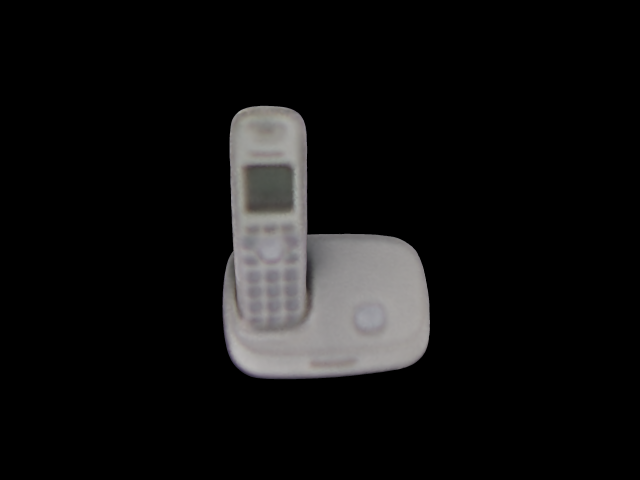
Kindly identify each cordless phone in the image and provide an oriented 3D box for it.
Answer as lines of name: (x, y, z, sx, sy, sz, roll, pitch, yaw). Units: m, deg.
cordless phone: (0.004, 0.001, 0.400, 0.147, 0.185, 0.094, -3, 22, -7)
